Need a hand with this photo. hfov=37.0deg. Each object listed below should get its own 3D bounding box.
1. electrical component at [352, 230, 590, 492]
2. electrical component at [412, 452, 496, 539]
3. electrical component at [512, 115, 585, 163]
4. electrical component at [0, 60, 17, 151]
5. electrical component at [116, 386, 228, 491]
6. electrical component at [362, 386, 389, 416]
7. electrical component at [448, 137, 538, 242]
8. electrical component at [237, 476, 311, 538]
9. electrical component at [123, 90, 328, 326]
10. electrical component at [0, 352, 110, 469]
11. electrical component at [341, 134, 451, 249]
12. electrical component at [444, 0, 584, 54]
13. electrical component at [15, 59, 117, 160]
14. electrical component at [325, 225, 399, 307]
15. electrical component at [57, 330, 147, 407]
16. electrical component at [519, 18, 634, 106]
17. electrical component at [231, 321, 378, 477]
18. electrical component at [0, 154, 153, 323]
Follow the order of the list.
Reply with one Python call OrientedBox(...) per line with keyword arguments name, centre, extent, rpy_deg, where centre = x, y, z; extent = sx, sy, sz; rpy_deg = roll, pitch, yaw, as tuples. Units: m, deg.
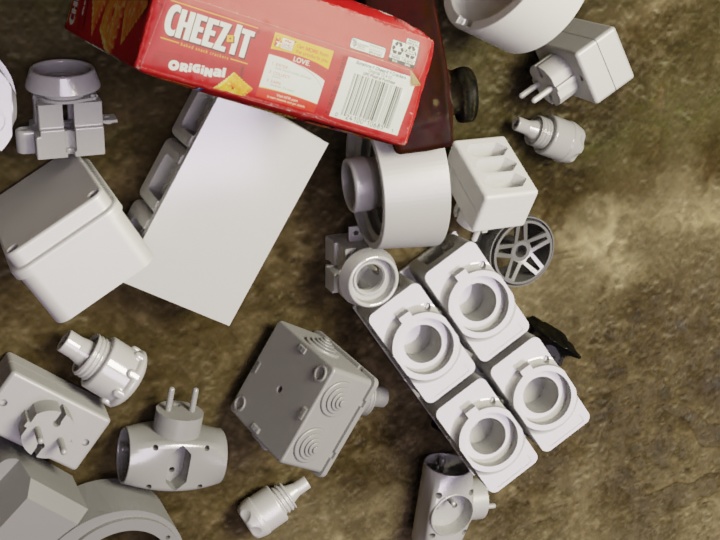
OrientedBox(name="electrical component", centre=(0.094, 0.076, 0.878), extent=(0.105, 0.060, 0.186), rpy_deg=(-37, 105, -5))
OrientedBox(name="electrical component", centre=(0.089, 0.206, 0.963), extent=(0.079, 0.044, 0.077), rpy_deg=(0, 109, -24))
OrientedBox(name="electrical component", centre=(0.152, -0.110, 0.877), extent=(0.061, 0.035, 0.035), rpy_deg=(16, 102, -26))
OrientedBox(name="electrical component", centre=(-0.259, -0.106, 0.684), extent=(0.080, 0.051, 0.080), rpy_deg=(-9, 113, -21))
OrientedBox(name="electrical component", centre=(-0.142, 0.127, 0.830), extent=(0.077, 0.043, 0.079), rpy_deg=(5, 106, -26))
OrientedBox(name="electrical component", centre=(-0.006, 0.102, 0.882), extent=(0.062, 0.048, 0.048), rpy_deg=(10, 105, -34))
OrientedBox(name="electrical component", centre=(0.098, -0.056, 0.860), extent=(0.047, 0.065, 0.076), rpy_deg=(-8, 141, -21))
OrientedBox(name="electrical component", centre=(-0.069, 0.193, 0.893), extent=(0.061, 0.035, 0.035), rpy_deg=(-33, 119, -12))
OrientedBox(name="electrical component", centre=(-0.104, -0.051, 0.769), extent=(0.089, 0.062, 0.150), rpy_deg=(25, 98, -30))
OrientedBox(name="electrical component", centre=(-0.225, 0.109, 0.767), extent=(0.083, 0.076, 0.047), rpy_deg=(34, 93, -30))
OrientedBox(name="electrical component", centre=(0.020, -0.066, 0.795), extent=(0.060, 0.108, 0.108), rpy_deg=(-9, 113, -14))
OrientedBox(name="electrical component", centre=(0.120, -0.210, 0.785), extent=(0.060, 0.108, 0.108), rpy_deg=(23, 99, -36))
OrientedBox(name="electrical component", centre=(-0.196, -0.108, 0.716), extent=(0.066, 0.048, 0.055), rpy_deg=(-8, 120, -21))
OrientedBox(name="electrical component", centre=(0.000, 0.000, 0.838), extent=(0.048, 0.055, 0.066), rpy_deg=(-8, 112, -22))
OrientedBox(name="electrical component", centre=(-0.191, 0.067, 0.786), extent=(0.062, 0.048, 0.048), rpy_deg=(37, 92, -24))
OrientedBox(name="electrical component", centre=(0.160, -0.155, 0.845), extent=(0.077, 0.066, 0.047), rpy_deg=(-36, 120, -8))
OrientedBox(name="electrical component", centre=(-0.046, 0.097, 0.831), extent=(0.048, 0.100, 0.099), rpy_deg=(24, 98, -42))
OrientedBox(name="electrical component", centre=(-0.193, -0.026, 0.709), extent=(0.078, 0.113, 0.057), rpy_deg=(-36, 122, -8))
